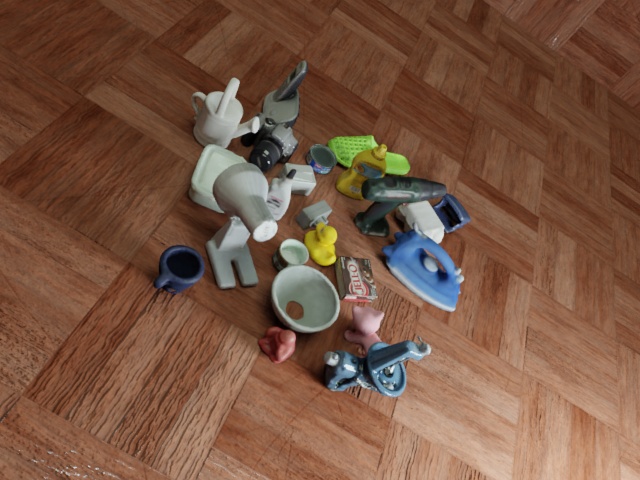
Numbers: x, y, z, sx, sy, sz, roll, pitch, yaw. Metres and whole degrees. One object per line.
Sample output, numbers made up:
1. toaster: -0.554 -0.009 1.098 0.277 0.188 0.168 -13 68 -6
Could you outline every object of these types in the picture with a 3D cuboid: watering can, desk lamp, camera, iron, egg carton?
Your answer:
1. watering can: -0.237 -0.324 1.442 0.173 0.193 0.101 12 52 -23
2. desk lamp: -0.168 -0.032 1.255 0.118 0.213 0.203 -5 60 -33
3. camera: -0.141 -0.257 1.515 0.143 0.100 0.137 35 46 -4
4. iron: 0.295 0.069 1.511 0.258 0.141 0.119 42 46 3
5. egg carton: 0.287 -0.050 1.643 0.107 0.069 0.150 -14 66 -37

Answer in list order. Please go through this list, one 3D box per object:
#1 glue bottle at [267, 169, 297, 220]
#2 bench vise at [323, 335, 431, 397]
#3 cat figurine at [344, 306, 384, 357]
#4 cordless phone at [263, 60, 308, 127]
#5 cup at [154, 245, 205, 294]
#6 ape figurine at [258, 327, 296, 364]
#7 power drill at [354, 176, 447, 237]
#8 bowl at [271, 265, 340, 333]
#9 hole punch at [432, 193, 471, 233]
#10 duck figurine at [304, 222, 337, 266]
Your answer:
1. glue bottle: -0.098 -0.117 1.389 0.078 0.173 0.037 21 49 -16
2. bench vise: 0.120 0.269 1.203 0.208 0.219 0.121 0 57 -31
3. cat figurine: 0.114 0.208 1.315 0.067 0.117 0.127 -23 71 -40
4. cordless phone: -0.088 -0.401 1.597 0.094 0.184 0.147 13 51 -22
5. cup: -0.301 0.078 1.176 0.091 0.094 0.118 43 46 4
6. ape figurine: -0.081 0.216 1.208 0.076 0.092 0.078 16 50 -20
7. power drill: 0.195 -0.096 1.526 0.230 0.208 0.075 5 55 -28
8. bowl: -0.044 0.145 1.296 0.168 0.074 0.167 16 50 -20
9. hole punch: 0.403 -0.092 1.729 0.101 0.091 0.108 -19 69 -39
10. duck figurine: 0.013 0.005 1.425 0.078 0.086 0.104 -13 65 -37
